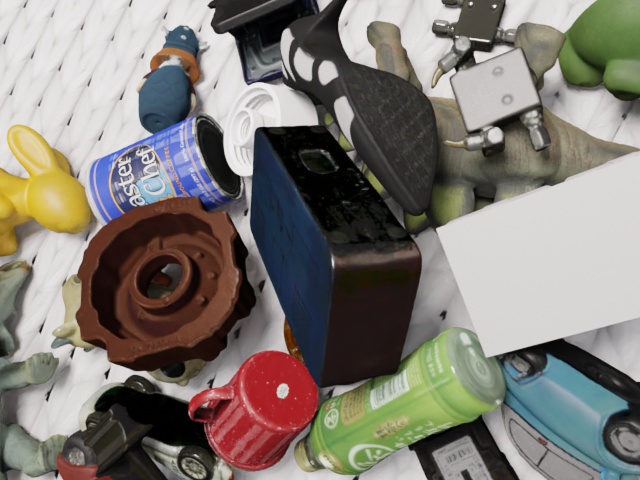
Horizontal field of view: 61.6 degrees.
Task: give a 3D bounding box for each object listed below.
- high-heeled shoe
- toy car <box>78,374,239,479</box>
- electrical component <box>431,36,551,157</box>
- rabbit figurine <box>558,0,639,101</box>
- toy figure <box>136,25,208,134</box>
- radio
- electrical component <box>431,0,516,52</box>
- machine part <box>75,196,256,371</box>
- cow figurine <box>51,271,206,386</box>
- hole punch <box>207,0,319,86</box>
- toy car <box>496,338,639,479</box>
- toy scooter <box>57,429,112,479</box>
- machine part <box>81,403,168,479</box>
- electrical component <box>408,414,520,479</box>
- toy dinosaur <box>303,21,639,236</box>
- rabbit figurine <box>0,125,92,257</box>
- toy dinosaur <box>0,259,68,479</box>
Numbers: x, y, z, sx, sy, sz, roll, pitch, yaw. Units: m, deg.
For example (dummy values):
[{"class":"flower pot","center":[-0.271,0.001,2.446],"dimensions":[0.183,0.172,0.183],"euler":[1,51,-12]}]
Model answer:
[{"class":"high-heeled shoe","center":[0.018,-0.110,0.484],"dimensions":[0.145,0.086,0.249],"euler":[-44,53,54]},{"class":"toy car","center":[-0.159,0.197,0.561],"dimensions":[0.202,0.073,0.056],"euler":[11,122,20]},{"class":"electrical component","center":[0.135,-0.114,0.434],"dimensions":[0.078,0.045,0.102],"euler":[-13,84,26]},{"class":"rabbit figurine","center":[0.307,-0.142,0.447],"dimensions":[0.121,0.159,0.170],"euler":[-25,88,2]},{"class":"toy figure","center":[-0.179,-0.195,0.645],"dimensions":[0.058,0.064,0.154],"euler":[-19,51,34]},{"class":"radio","center":[-0.001,-0.001,0.467],"dimensions":[0.073,0.131,0.230],"euler":[-7,38,-20]},{"class":"electrical component","center":[0.168,-0.232,0.564],"dimensions":[0.094,0.021,0.063],"euler":[17,85,21]},{"class":"machine part","center":[-0.151,0.042,0.529],"dimensions":[0.179,0.056,0.179],"euler":[-5,62,9]},{"class":"cow figurine","center":[-0.209,0.094,0.598],"dimensions":[0.195,0.085,0.127],"euler":[27,84,19]},{"class":"hole punch","center":[-0.054,-0.250,0.619],"dimensions":[0.142,0.092,0.116],"euler":[-19,45,17]},{"class":"toy car","center":[0.207,0.148,0.439],"dimensions":[0.162,0.109,0.102],"euler":[30,107,29]},{"class":"toy scooter","center":[-0.226,0.301,0.566],"dimensions":[0.184,0.075,0.135],"euler":[28,90,23]},{"class":"machine part","center":[-0.167,0.222,0.505],"dimensions":[0.084,0.039,0.139],"euler":[-40,87,26]},{"class":"electrical component","center":[0.138,0.219,0.475],"dimensions":[0.075,0.047,0.119],"euler":[-27,71,13]},{"class":"toy dinosaur","center":[0.158,-0.088,0.502],"dimensions":[0.472,0.105,0.198],"euler":[15,92,29]},{"class":"rabbit figurine","center":[-0.369,-0.053,0.677],"dimensions":[0.173,0.121,0.162],"euler":[4,71,5]},{"class":"toy dinosaur","center":[-0.402,0.219,0.624],"dimensions":[0.192,0.131,0.404],"euler":[-9,81,29]}]
